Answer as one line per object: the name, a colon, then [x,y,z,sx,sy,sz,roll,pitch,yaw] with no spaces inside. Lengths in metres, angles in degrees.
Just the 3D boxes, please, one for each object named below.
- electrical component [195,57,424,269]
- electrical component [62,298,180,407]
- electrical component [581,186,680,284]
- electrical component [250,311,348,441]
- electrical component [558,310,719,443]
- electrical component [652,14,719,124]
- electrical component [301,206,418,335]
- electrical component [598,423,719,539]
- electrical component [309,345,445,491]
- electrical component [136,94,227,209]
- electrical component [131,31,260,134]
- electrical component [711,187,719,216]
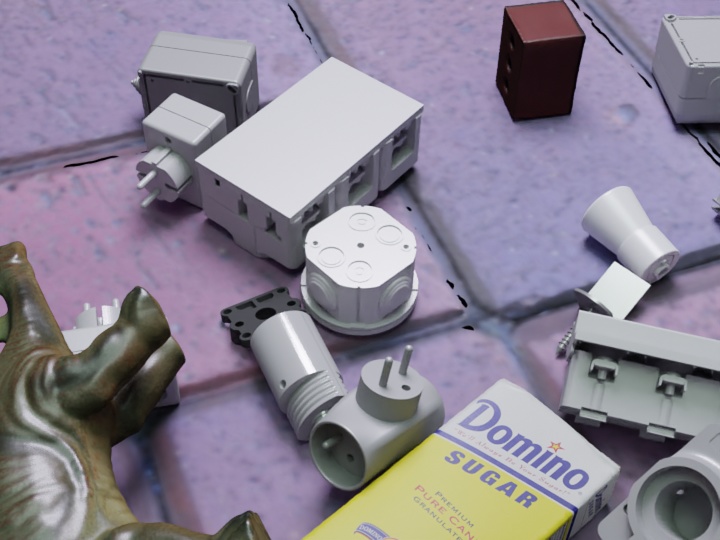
electrical component: [-0.034,-0.078,0.786,0.089,0.061,0.150,32,55,23]
electrical component: [-0.162,0.049,0.682,0.083,0.047,0.075,-9,50,-10]
electrical component: [0.193,-0.022,0.758,0.044,0.044,0.065,-23,58,-20]
electrical component: [-0.034,0.069,0.670,0.043,0.043,0.081,-18,53,-17]
electrical component: [0.186,0.071,0.656,0.121,0.078,0.063,12,79,9]
electrical component: [0.279,-0.165,0.876,0.062,0.061,0.096,-1,41,-2]
electrical component: [0.000,0.000,0.726,0.080,0.051,0.080,1,49,-1]
electrical component: [0.227,0.115,0.554,0.186,0.060,0.105,-47,54,15]
electrical component: [0.015,0.079,0.626,0.043,0.079,0.077,31,35,28]
electrical component: [-0.136,-0.075,0.778,0.047,0.065,0.076,25,53,19]
electrical component: [-0.130,-0.146,0.843,0.096,0.061,0.061,9,49,6]
electrical component: [0.285,-0.044,0.781,0.040,0.040,0.046,-25,49,-21]
